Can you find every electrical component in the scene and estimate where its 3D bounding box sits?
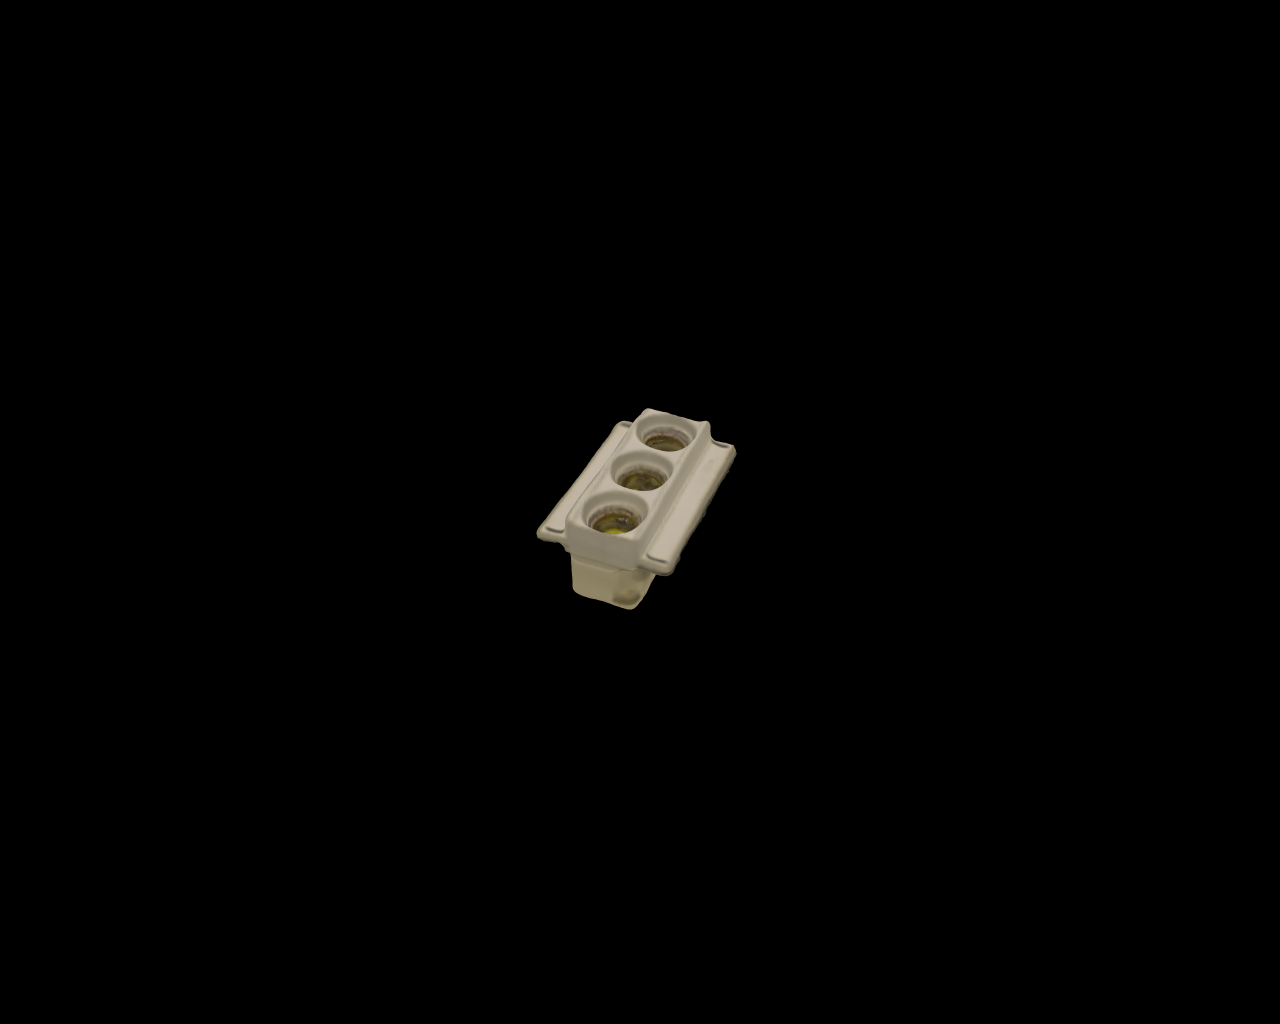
[{"bbox_3d":[0.001,-0.003,0.650,0.079,0.063,0.121,14,42,16],"label":"electrical component"}]
